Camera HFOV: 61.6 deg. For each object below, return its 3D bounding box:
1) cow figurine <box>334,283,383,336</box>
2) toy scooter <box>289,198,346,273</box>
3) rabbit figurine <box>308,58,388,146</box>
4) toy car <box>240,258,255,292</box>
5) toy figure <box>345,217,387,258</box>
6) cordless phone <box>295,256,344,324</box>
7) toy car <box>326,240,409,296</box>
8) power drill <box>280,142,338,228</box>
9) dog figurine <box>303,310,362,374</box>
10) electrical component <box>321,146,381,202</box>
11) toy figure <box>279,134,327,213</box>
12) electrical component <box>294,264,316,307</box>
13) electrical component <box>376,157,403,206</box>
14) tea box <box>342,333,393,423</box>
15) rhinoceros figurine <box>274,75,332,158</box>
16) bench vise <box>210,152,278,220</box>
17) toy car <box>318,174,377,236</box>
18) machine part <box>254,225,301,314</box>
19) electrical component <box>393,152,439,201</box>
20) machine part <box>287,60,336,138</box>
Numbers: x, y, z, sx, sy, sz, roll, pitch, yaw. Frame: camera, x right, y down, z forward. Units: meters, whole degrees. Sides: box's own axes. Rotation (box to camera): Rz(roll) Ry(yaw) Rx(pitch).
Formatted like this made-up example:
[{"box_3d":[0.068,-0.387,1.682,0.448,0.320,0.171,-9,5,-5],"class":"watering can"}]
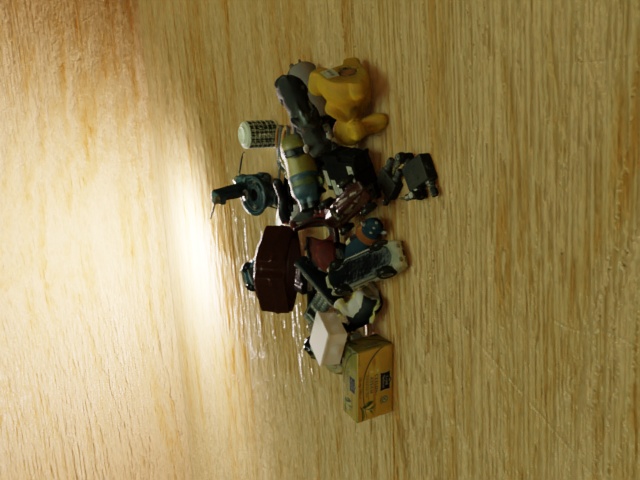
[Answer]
[{"box_3d":[0.081,0.169,1.217,0.098,0.068,0.167,53,131,31],"class":"cow figurine"},{"box_3d":[-0.003,-0.004,1.261,0.075,0.135,0.183,40,-135,-81],"class":"toy scooter"},{"box_3d":[0.068,-0.268,1.116,0.163,0.122,0.173,44,149,37],"class":"rabbit figurine"},{"box_3d":[-0.148,0.093,1.598,0.162,0.103,0.109,-20,85,18],"class":"toy car"},{"box_3d":[0.097,-0.003,1.157,0.154,0.064,0.058,118,150,-50],"class":"toy figure"},{"box_3d":[-0.018,0.130,1.345,0.147,0.089,0.184,47,138,16],"class":"cordless phone"},{"box_3d":[0.093,0.060,1.127,0.202,0.056,0.073,-27,66,36],"class":"toy car"},{"box_3d":[-0.023,-0.135,1.329,0.232,0.086,0.207,11,111,57],"class":"power drill"},{"box_3d":[0.033,0.287,1.346,0.190,0.121,0.172,100,154,-57],"class":"dog figurine"},{"box_3d":[0.062,-0.140,1.153,0.134,0.058,0.114,20,133,54],"class":"electrical component"},{"box_3d":[-0.038,-0.155,1.225,0.089,0.082,0.180,137,121,-73],"class":"toy figure"},{"box_3d":[-0.026,0.117,1.415,0.048,0.075,0.119,27,124,58],"class":"electrical component"},{"box_3d":[0.139,-0.116,1.088,0.063,0.021,0.094,60,146,35],"class":"electrical component"},{"box_3d":[0.105,0.305,1.192,0.068,0.098,0.169,22,119,60],"class":"tea box"},{"box_3d":[-0.031,-0.263,1.140,0.112,0.073,0.190,85,161,-83],"class":"rhinoceros figurine"},{"box_3d":[-0.223,-0.143,1.556,0.224,0.240,0.128,38,128,32],"class":"bench vise"},{"box_3d":[0.053,-0.068,1.125,0.089,0.053,0.202,54,159,2],"class":"toy car"},{"box_3d":[-0.110,0.076,1.420,0.201,0.087,0.200,-80,-11,-45],"class":"machine part"},{"box_3d":[0.174,-0.118,0.996,0.078,0.045,0.102,-29,72,62],"class":"electrical component"},{"box_3d":[-0.018,-0.333,1.267,0.243,0.079,0.079,68,150,24],"class":"machine part"}]
